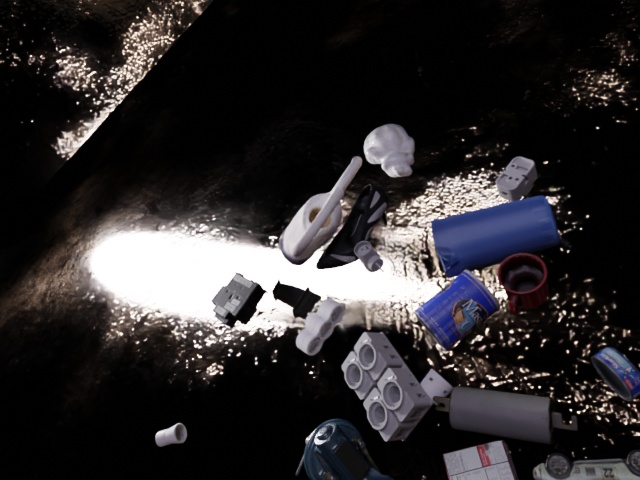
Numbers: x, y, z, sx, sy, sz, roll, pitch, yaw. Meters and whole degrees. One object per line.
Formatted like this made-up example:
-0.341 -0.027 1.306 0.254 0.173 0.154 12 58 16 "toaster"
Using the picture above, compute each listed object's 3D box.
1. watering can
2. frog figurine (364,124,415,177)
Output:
0.004 -0.067 1.336 0.220 0.104 0.355 -48 7 47 "watering can"
0.191 -0.238 1.401 0.137 0.120 0.163 -6 38 4 "frog figurine"
